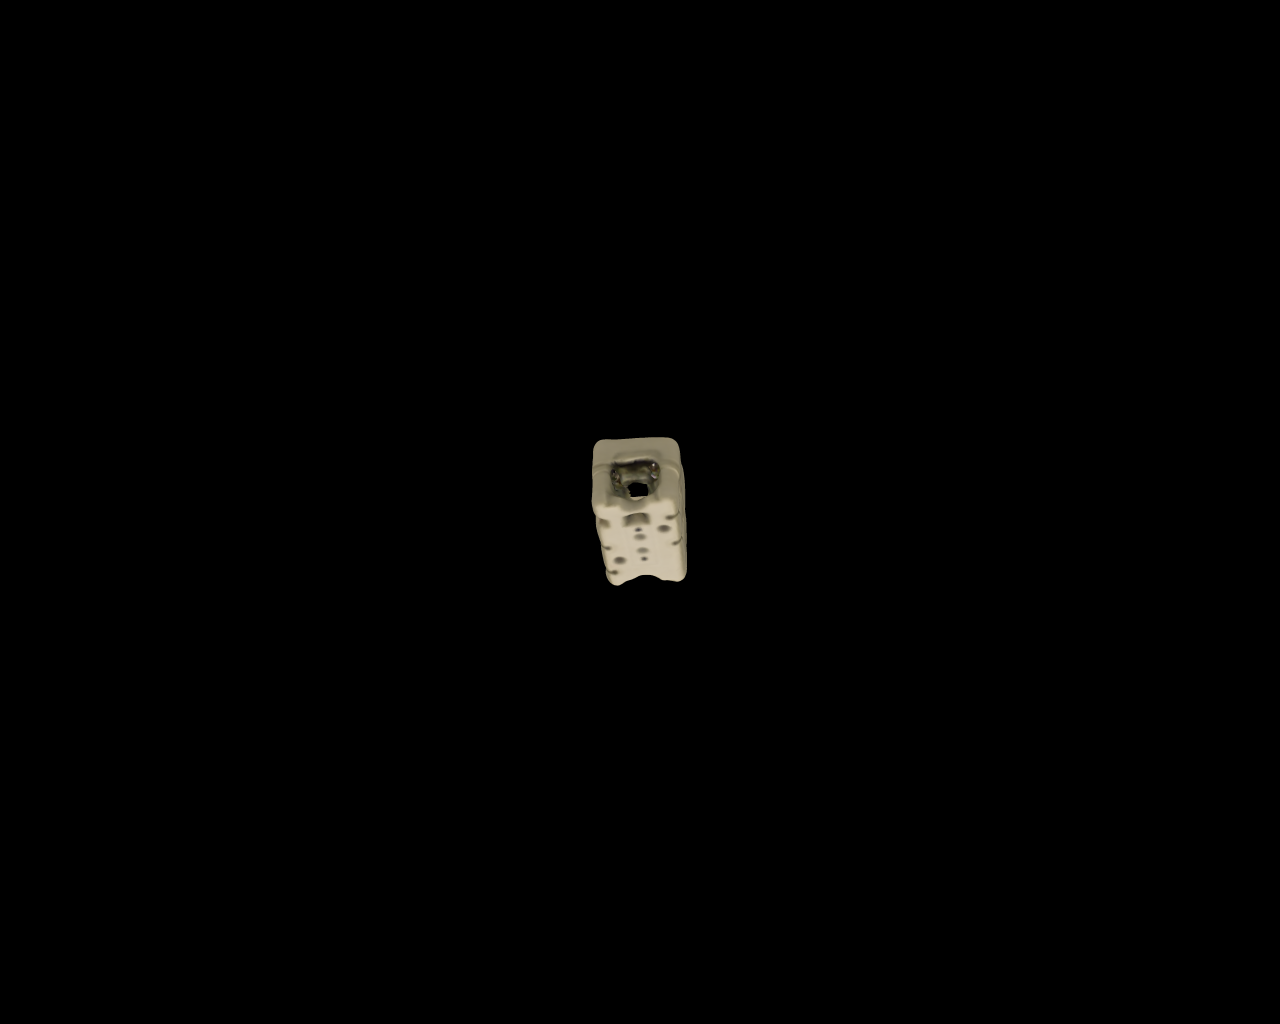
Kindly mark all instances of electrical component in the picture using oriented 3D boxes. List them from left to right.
[{"bbox_3d":[0.001,-0.003,0.650,0.050,0.056,0.089,-3,-37,4],"label":"electrical component"}]
